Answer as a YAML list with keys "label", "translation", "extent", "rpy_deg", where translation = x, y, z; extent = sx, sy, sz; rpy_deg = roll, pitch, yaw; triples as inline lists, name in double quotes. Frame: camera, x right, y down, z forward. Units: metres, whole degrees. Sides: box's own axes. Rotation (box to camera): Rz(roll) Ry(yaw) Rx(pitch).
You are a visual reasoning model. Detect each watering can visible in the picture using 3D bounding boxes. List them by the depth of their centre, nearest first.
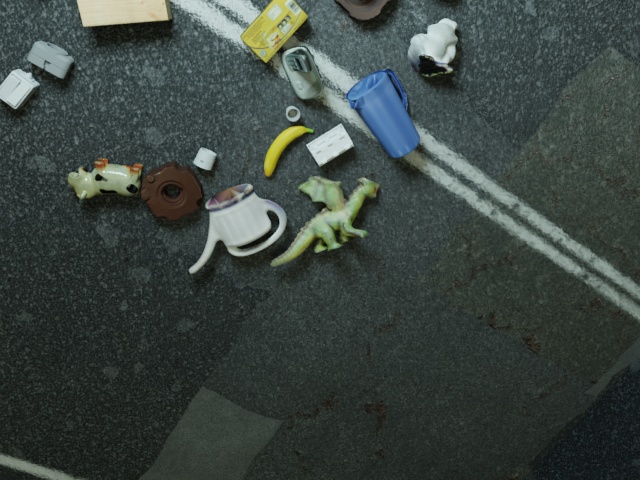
- label: "watering can"
  translation: [-0.276, -0.038, 1.559]
  extent: [0.348, 0.106, 0.221]
  rpy_deg: [-24, 114, -1]

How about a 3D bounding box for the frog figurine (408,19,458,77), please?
- label: "frog figurine"
  translation: [0.324, -0.556, 1.473]
  extent: [0.137, 0.121, 0.161]
  rpy_deg: [14, 74, -7]

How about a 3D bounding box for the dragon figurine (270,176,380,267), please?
- label: "dragon figurine"
  translation: [0.005, -0.081, 1.615]
  extent: [0.411, 0.123, 0.241]
  rpy_deg: [-19, 97, -4]
